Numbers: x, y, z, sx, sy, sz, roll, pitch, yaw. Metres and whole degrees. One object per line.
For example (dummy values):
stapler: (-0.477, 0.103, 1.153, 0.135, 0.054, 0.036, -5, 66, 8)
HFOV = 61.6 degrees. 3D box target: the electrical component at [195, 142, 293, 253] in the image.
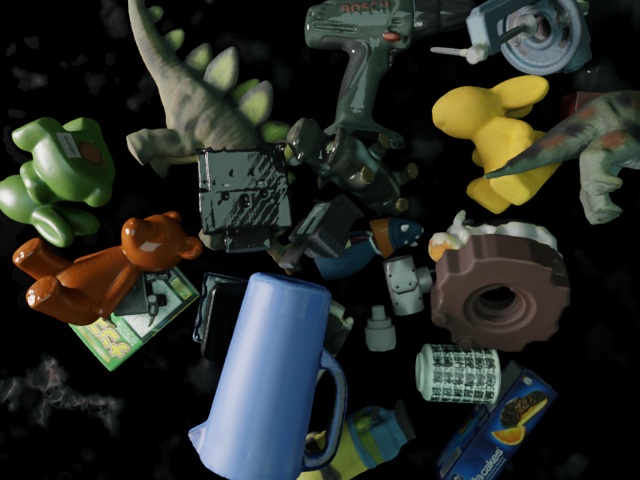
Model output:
electrical component: (-0.093, -0.052, 0.671, 0.115, 0.058, 0.134, -6, 98, -7)

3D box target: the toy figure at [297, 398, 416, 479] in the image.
toy figure: (0.046, 0.290, 0.756, 0.180, 0.089, 0.082, -26, 85, 6)

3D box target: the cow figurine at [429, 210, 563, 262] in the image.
cow figurine: (0.234, 0.000, 0.735, 0.167, 0.098, 0.068, 11, 135, 4)

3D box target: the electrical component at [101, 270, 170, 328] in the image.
electrical component: (-0.265, 0.082, 0.760, 0.102, 0.045, 0.078, -1, 93, 3)

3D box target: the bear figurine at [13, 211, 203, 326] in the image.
bear figurine: (-0.265, 0.021, 0.698, 0.196, 0.131, 0.120, -37, 52, -4)

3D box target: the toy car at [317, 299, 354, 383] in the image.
toy car: (-0.026, 0.175, 0.769, 0.073, 0.056, 0.201, 31, 93, 6)

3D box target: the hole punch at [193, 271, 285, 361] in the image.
hole punch: (-0.117, 0.107, 0.761, 0.116, 0.092, 0.142, 9, 92, -29)

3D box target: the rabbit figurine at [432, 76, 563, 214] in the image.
rabbit figurine: (0.234, -0.143, 0.707, 0.173, 0.122, 0.162, 41, 91, 6)

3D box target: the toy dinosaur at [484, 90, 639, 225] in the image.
toy dinosaur: (0.394, -0.117, 0.652, 0.405, 0.131, 0.192, 12, 64, -12)

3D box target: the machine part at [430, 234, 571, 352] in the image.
machine part: (0.230, 0.073, 0.695, 0.179, 0.056, 0.179, 5, 127, 7)

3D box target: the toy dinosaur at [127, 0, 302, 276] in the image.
toy dinosaur: (-0.150, -0.150, 0.731, 0.198, 0.105, 0.471, -36, 101, -4)

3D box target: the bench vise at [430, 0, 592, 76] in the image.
bench vise: (0.258, -0.296, 0.671, 0.240, 0.129, 0.223, -35, 119, -25)

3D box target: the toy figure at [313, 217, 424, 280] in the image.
toy figure: (0.067, 0.006, 0.749, 0.154, 0.064, 0.058, -25, 82, 5)

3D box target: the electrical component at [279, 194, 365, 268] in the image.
electrical component: (-0.001, -0.002, 0.712, 0.047, 0.075, 0.119, 42, 63, -26)

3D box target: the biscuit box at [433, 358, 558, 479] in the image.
biscuit box: (0.245, 0.271, 0.762, 0.063, 0.059, 0.202, 35, 94, -1)

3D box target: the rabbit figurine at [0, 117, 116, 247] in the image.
rabbit figurine: (-0.370, -0.072, 0.752, 0.170, 0.121, 0.159, -26, 100, 21)

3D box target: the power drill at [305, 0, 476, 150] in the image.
power drill: (0.090, -0.230, 0.725, 0.232, 0.086, 0.207, 6, 98, 3)

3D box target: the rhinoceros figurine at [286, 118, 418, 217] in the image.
rhinoceros figurine: (0.042, -0.097, 0.703, 0.190, 0.112, 0.073, 30, 72, -34)
